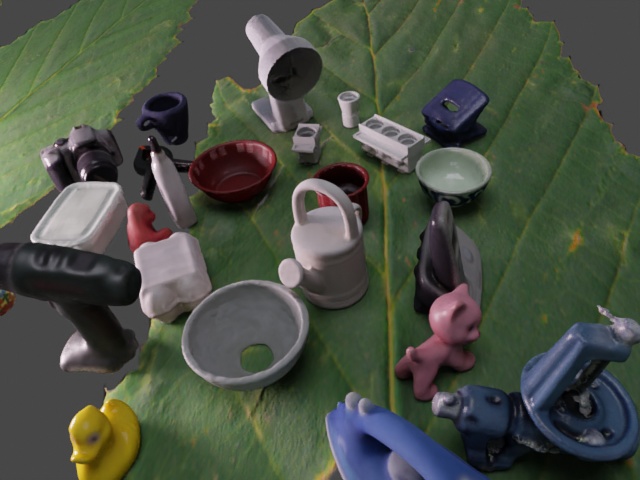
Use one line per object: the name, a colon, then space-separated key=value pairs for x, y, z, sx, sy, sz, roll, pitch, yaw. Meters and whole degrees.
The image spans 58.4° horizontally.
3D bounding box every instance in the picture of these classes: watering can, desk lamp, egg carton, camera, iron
watering can: x=0.009 y=0.003 z=0.789 sx=0.100 sy=0.194 sz=0.173 roll=2 pitch=44 yaw=12
desk lamp: x=-0.081 y=-0.326 z=1.140 sx=0.118 sy=0.214 sz=0.202 roll=-25 pitch=45 yaw=-16
egg carton: x=-0.224 y=0.054 z=0.870 sx=0.107 sy=0.069 sz=0.150 roll=-19 pitch=44 yaw=-10
camera: x=-0.455 y=-0.151 z=1.106 sx=0.143 sy=0.101 sz=0.136 roll=-25 pitch=45 yaw=-15
iron: x=0.088 y=0.226 z=0.578 sx=0.119 sy=0.142 sz=0.257 roll=-37 pitch=49 yaw=-26

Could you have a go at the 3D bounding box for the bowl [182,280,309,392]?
bowl: x=-0.091 y=0.136 z=0.754 sx=0.167 sy=0.075 sz=0.167 roll=-5 pitch=43 yaw=5

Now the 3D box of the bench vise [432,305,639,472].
bench vise: x=0.224 y=0.161 z=0.564 sx=0.207 sy=0.220 sz=0.121 roll=-14 pitch=43 yaw=-5

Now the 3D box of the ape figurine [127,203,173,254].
ape figurine: x=-0.287 y=-0.022 z=0.944 sx=0.076 sy=0.092 sz=0.077 roll=-31 pitch=47 yaw=-22

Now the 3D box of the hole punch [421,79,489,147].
hole punch: x=0.253 y=-0.238 z=1.077 sx=0.101 sy=0.091 sz=0.108 roll=-26 pitch=45 yaw=-17

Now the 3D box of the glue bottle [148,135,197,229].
glue bottle: x=-0.257 y=-0.102 z=0.965 sx=0.037 sy=0.173 sz=0.078 roll=-29 pitch=46 yaw=-19

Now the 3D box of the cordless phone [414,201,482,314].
cordless phone: x=0.173 y=0.005 z=0.765 sx=0.094 sy=0.185 sz=0.147 roll=2 pitch=44 yaw=12

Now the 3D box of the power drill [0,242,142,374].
power drill: x=-0.334 y=0.086 z=0.753 sx=0.229 sy=0.209 sz=0.075 roll=-2 pitch=43 yaw=9

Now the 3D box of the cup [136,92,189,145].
cup: x=-0.316 y=-0.236 z=1.175 sx=0.091 sy=0.095 sz=0.118 roll=25 pitch=53 yaw=32

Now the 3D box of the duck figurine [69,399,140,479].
duck figurine: x=-0.262 y=0.229 z=0.678 sx=0.077 sy=0.086 sz=0.104 roll=-3 pitch=43 yaw=8

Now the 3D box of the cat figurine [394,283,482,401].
cat figurine: x=0.150 y=0.116 z=0.701 sx=0.128 sy=0.118 sz=0.067 roll=-33 pitch=47 yaw=-23
